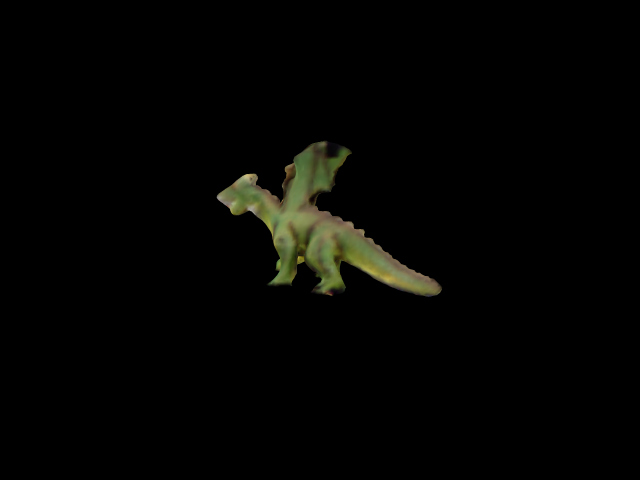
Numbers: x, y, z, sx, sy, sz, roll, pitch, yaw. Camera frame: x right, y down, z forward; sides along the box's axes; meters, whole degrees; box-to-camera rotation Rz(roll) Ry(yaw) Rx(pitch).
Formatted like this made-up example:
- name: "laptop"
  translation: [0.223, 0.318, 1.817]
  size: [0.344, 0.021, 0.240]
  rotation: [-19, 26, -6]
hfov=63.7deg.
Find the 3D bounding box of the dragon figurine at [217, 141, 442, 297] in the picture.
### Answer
- name: "dragon figurine"
  translation: [0.003, -0.043, 0.850]
  size: [0.410, 0.242, 0.122]
  rotation: [3, 5, 27]
